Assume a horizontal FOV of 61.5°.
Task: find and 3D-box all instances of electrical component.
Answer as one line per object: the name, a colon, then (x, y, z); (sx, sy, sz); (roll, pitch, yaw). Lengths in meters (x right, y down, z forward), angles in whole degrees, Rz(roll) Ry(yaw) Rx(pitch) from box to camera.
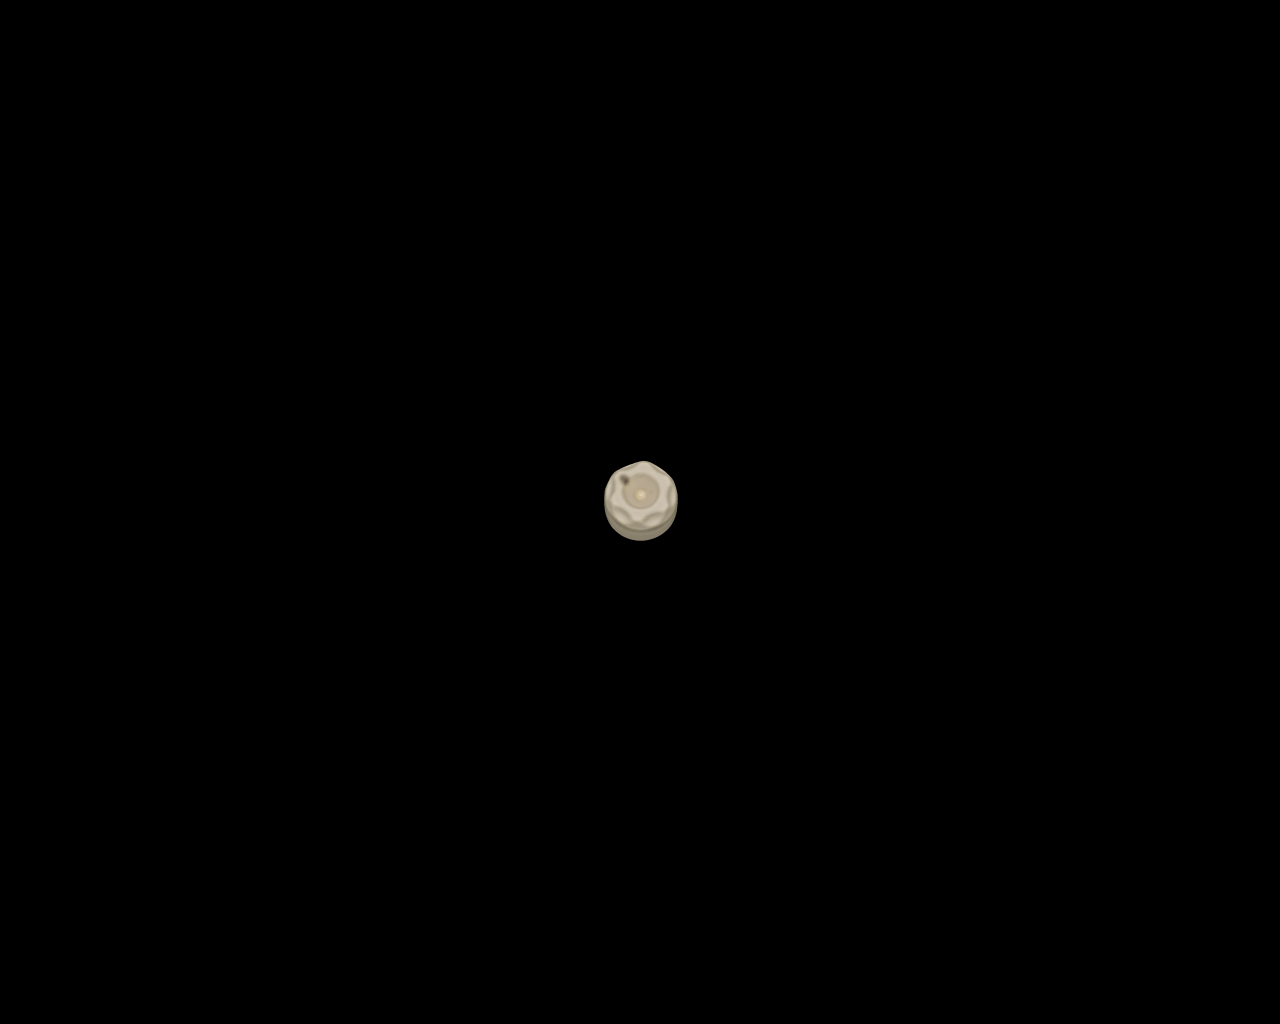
electrical component: (0.001, -0.003, 0.650); (0.043, 0.043, 0.062); (0, -20, 0)
